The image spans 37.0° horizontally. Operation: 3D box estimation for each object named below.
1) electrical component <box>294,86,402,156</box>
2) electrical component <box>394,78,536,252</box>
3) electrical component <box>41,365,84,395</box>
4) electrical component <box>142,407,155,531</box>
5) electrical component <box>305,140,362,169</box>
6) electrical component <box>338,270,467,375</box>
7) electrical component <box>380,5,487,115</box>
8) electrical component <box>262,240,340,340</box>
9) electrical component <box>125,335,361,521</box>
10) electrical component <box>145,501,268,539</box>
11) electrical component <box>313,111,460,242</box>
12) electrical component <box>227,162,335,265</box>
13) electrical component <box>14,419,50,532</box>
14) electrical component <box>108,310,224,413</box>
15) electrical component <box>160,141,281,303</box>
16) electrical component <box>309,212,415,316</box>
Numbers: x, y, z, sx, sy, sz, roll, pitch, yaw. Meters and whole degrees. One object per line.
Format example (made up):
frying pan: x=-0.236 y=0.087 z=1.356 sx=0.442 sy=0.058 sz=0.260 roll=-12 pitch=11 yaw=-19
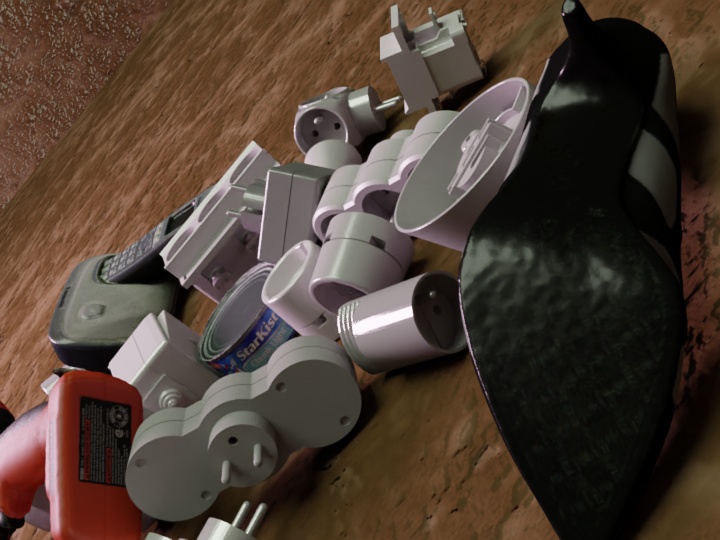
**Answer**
electrical component: x=-0.005 y=-0.122 z=0.847 sx=0.079 sy=0.044 sz=0.077 roll=-16 pitch=16 yaw=18
electrical component: x=0.069 y=-0.053 z=0.567 sx=0.099 sy=0.064 sz=0.099 roll=-60 pitch=14 yaw=26
electrical component: x=-0.265 y=0.099 z=1.024 sx=0.065 sy=0.044 sz=0.044 roll=-49 pitch=22 yaw=-8
electrical component: x=-0.153 y=0.130 z=0.710 sx=0.051 sy=0.080 sz=0.080 roll=-49 pitch=22 yaw=19
electrical component: x=-0.020 y=-0.061 z=0.797 sx=0.044 sy=0.044 sz=0.065 roll=-40 pitch=29 yaw=26
electrical component: x=0.019 y=0.031 z=0.576 sx=0.081 sy=0.043 sz=0.043 roll=-22 pitch=36 yaw=50
electrical component: x=0.052 y=-0.148 z=0.756 sx=0.064 sy=0.081 sz=0.042 roll=-19 pitch=32 yaw=14
electrical component: x=-0.030 y=0.014 z=0.691 sx=0.055 sy=0.047 sz=0.055 roll=-41 pitch=24 yaw=23
electrical component: x=-0.063 y=0.092 z=0.580 sx=0.138 sy=0.052 sz=0.073 roll=-28 pitch=18 yaw=4
electrical component: x=-0.071 y=0.152 z=0.551 sx=0.138 sy=0.052 sz=0.073 roll=-13 pitch=43 yaw=57
electrical component: x=0.031 y=-0.064 z=0.687 sx=0.138 sy=0.052 sz=0.073 roll=-26 pitch=34 yaw=46
electrical component: x=-0.058 y=-0.042 z=0.752 sx=0.047 sy=0.077 sz=0.065 roll=-28 pitch=-51 yaw=-66
electrical component: x=-0.232 y=0.156 z=0.789 sx=0.108 sy=0.108 sz=0.060 roll=-8 pitch=54 yaw=60
electrical component: x=-0.137 y=0.076 z=0.783 sx=0.061 sy=0.062 sz=0.096 roll=-52 pitch=22 yaw=-1
electrical component: x=-0.099 y=-0.036 z=0.879 sx=0.121 sy=0.063 sz=0.078 roll=-50 pitch=22 yaw=3
electrical component: x=0.000 y=0.000 z=0.648 sx=0.055 sy=0.055 sz=0.047 roll=-21 pitch=41 yaw=51
